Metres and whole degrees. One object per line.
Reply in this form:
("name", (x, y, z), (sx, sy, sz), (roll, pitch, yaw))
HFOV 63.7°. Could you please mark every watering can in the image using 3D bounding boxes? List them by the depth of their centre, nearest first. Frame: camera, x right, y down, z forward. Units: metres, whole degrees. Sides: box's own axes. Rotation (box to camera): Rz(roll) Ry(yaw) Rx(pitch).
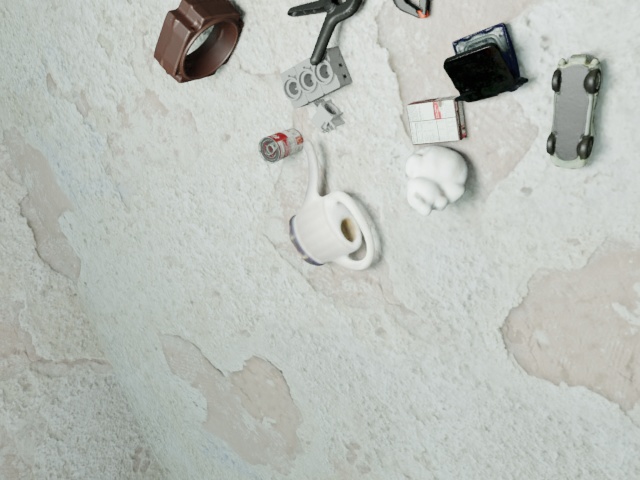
("watering can", (0.004, -0.066, 1.302), (0.221, 0.105, 0.347), (-29, 93, 42))

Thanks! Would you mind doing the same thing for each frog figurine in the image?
("frog figurine", (0.230, -0.125, 1.061), (0.138, 0.162, 0.120), (45, 130, 11))
